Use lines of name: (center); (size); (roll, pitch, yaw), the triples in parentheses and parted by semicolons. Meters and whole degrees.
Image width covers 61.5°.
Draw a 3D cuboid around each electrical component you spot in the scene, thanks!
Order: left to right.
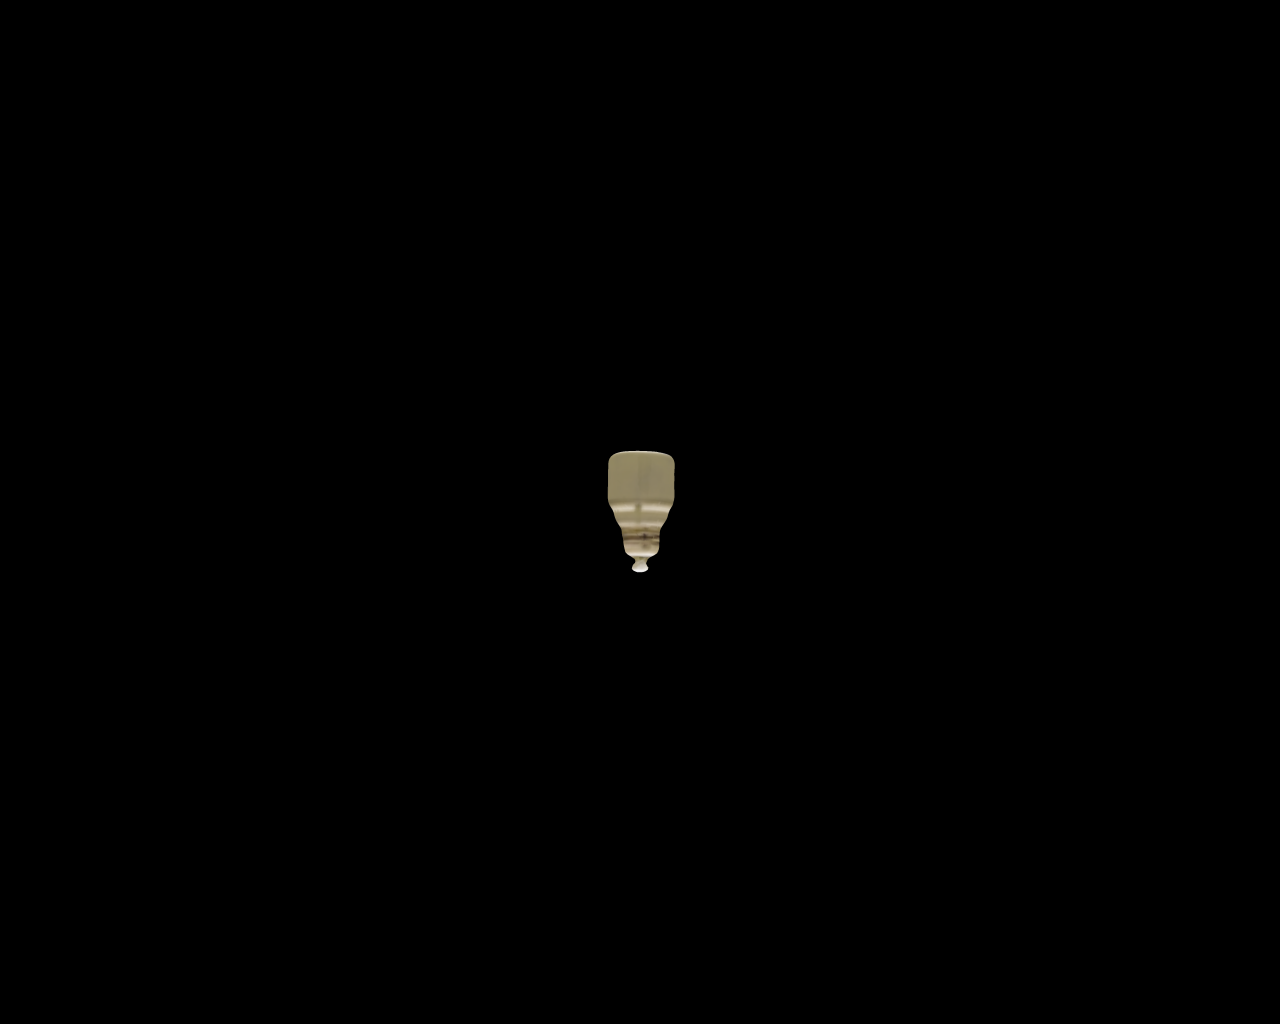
electrical component: (0.001, -0.003, 0.650); (0.040, 0.078, 0.040); (0, -5, 0)
